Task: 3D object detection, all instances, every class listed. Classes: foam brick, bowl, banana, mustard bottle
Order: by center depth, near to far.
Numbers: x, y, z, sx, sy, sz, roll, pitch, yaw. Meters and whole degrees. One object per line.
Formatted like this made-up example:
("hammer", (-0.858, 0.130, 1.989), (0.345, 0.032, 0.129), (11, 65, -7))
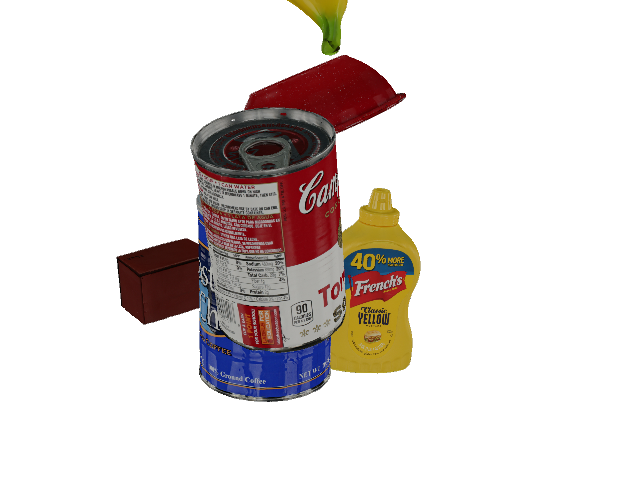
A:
("banana", (-0.055, -0.167, 0.663), (0.198, 0.069, 0.037), (21, -33, 32))
("bowl", (-0.010, -0.120, 0.936), (0.162, 0.055, 0.162), (-22, 10, 4))
("foam brick", (-0.143, 0.037, 0.996), (0.078, 0.051, 0.053), (-16, 26, -31))
("mustard bottle", (0.054, 0.040, 1.106), (0.096, 0.192, 0.058), (3, 16, -8))

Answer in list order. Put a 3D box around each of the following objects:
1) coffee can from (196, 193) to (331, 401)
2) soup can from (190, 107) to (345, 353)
("coffee can", (-0.041, 0.034, 0.797), (0.103, 0.140, 0.103), (2, 20, -1))
("soup can", (-0.023, -0.004, 0.520), (0.068, 0.102, 0.068), (-4, 31, 2))
